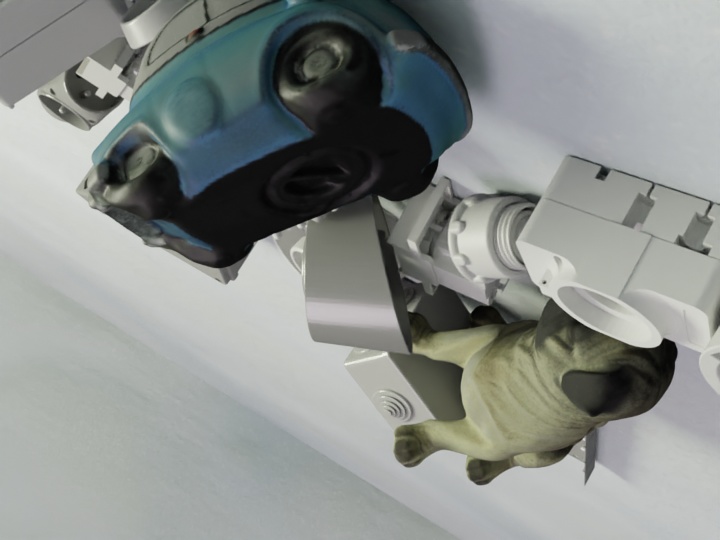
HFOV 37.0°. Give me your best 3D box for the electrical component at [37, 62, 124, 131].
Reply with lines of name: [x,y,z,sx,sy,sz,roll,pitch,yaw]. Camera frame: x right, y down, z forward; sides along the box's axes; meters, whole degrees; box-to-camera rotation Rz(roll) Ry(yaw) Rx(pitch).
electrical component: [-0.205,-0.136,0.735,0.079,0.044,0.077,38,165,-25]

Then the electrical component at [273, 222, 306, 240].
electrical component: [-0.055,-0.051,0.552,0.066,0.047,0.076,-22,106,41]

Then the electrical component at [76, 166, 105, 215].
electrical component: [-0.205,-0.064,0.979,0.066,0.047,0.077,17,160,46]

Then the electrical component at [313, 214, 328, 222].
electrical component: [-0.047,-0.080,0.595,0.083,0.047,0.075,26,151,23]

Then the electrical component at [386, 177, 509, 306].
electrical component: [0.056,-0.013,0.617,0.064,0.042,0.081,23,165,19]

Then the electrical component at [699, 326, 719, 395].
electrical component: [0.200,0.034,0.431,0.108,0.060,0.108,29,166,8]

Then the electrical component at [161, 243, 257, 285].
electrical component: [-0.144,-0.047,0.889,0.109,0.056,0.108,29,166,8]

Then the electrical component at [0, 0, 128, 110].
electrical component: [-0.164,-0.141,0.543,0.061,0.096,0.061,62,-174,35]

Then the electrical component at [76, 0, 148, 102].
electrical component: [-0.126,-0.120,0.632,0.064,0.042,0.081,32,167,-16]

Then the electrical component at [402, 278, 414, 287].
electrical component: [0.006,0.017,0.815,0.066,0.047,0.076,27,166,18]

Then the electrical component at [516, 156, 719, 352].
electrical component: [0.121,-0.003,0.479,0.089,0.055,0.050,24,164,29]

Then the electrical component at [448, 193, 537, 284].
electrical component: [0.079,-0.017,0.549,0.048,0.048,0.062,40,157,-30]

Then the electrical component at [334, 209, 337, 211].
electrical component: [-0.004,-0.059,0.537,0.048,0.062,0.048,29,166,8]

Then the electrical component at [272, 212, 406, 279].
electrical component: [-0.011,-0.020,0.737,0.099,0.064,0.099,38,159,17]

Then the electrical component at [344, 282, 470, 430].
electrical component: [0.044,0.065,0.753,0.048,0.099,0.099,-18,117,43]

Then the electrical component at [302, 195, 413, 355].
electrical component: [0.000,0.000,0.638,0.064,0.099,0.099,1,161,7]

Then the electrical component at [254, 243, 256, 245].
electrical component: [-0.089,-0.062,0.707,0.079,0.063,0.121,32,166,-4]

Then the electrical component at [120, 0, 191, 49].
electrical component: [-0.085,-0.115,0.537,0.066,0.048,0.055,-24,123,30]
